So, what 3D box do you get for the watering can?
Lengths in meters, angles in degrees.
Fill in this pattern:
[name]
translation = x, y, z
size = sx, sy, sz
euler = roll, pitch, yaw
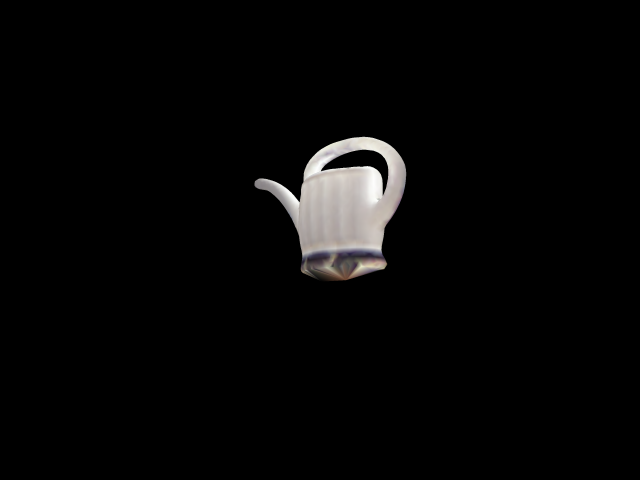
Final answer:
[watering can]
translation = 0.003, -0.043, 0.850
size = 0.104, 0.227, 0.345
euler = 11, -15, -42
